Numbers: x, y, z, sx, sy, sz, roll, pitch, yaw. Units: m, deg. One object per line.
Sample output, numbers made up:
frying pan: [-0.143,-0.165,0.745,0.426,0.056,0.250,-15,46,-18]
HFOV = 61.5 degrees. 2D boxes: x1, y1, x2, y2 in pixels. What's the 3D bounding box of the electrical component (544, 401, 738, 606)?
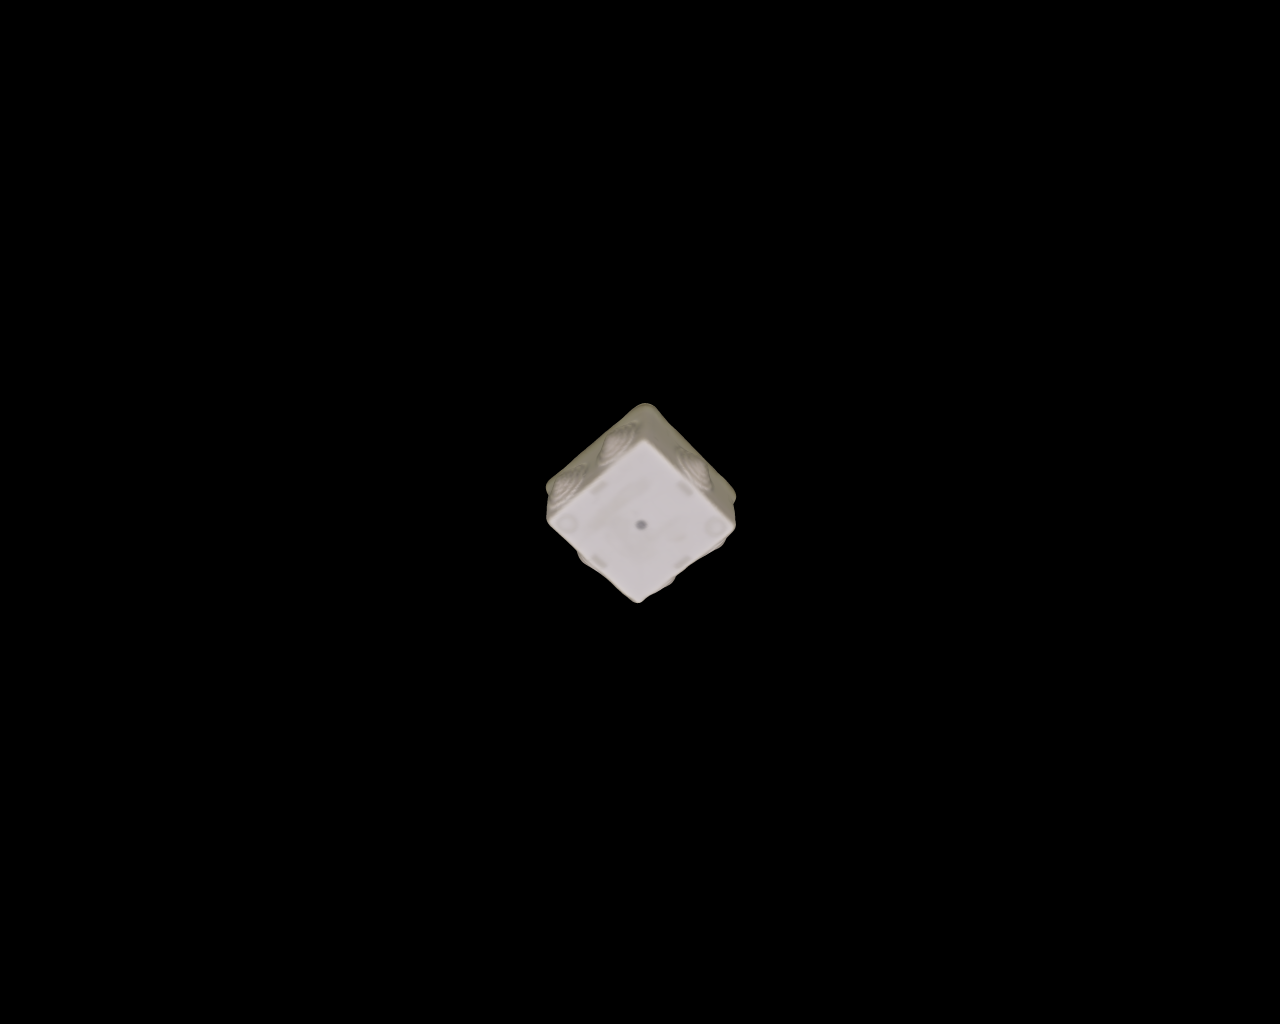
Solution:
electrical component: [0.001,-0.003,0.650,0.099,0.099,0.048,-38,22,18]
